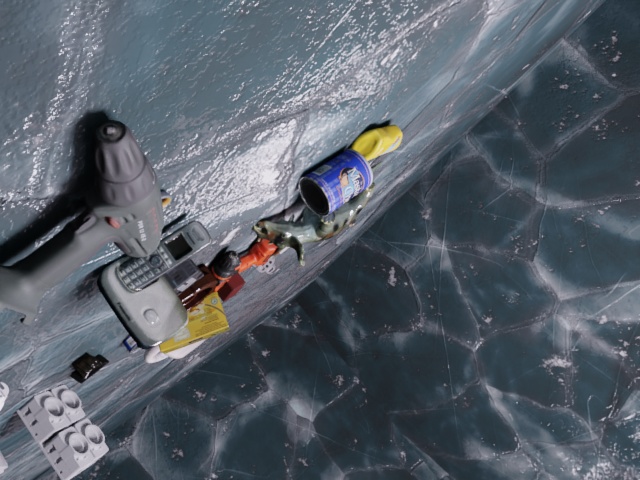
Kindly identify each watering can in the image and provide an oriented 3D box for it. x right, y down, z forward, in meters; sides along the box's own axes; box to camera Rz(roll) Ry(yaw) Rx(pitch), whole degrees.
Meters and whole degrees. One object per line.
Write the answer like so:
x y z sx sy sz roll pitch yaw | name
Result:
-0.372 0.261 1.474 0.224 0.104 0.346 -40 172 3 | watering can

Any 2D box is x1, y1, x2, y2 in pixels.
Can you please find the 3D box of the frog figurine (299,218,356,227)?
0.005 -0.075 1.484 0.159 0.121 0.140 -2 -157 32 | frog figurine
